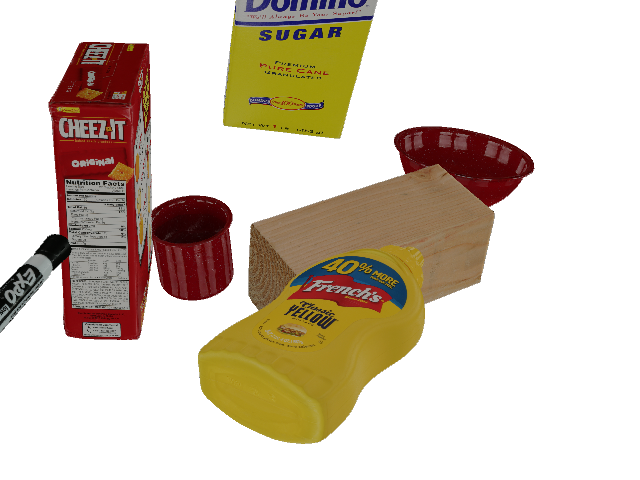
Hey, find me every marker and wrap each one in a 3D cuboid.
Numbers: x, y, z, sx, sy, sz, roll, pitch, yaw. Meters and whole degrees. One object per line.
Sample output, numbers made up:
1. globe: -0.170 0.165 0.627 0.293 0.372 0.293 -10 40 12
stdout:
1. marker: -0.188 0.032 0.660 0.020 0.020 0.121 0 32 20

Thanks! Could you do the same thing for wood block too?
1. wood block: 0.045 0.014 0.978 0.205 0.090 0.091 -19 44 -27

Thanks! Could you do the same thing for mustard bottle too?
1. mustard bottle: 0.014 0.054 0.702 0.096 0.058 0.191 16 35 31

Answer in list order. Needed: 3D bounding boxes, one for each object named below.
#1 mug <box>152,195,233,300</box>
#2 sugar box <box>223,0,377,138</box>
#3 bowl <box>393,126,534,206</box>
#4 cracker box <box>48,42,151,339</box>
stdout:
1. mug: -0.146 0.006 1.157 0.117 0.081 0.093 26 46 34
2. sugar box: -0.016 -0.142 0.741 0.093 0.048 0.176 5 -29 -6
3. bowl: 0.159 -0.078 1.221 0.162 0.055 0.162 8 25 -4
4. cracker box: -0.186 -0.046 0.923 0.072 0.214 0.164 1 27 -5
